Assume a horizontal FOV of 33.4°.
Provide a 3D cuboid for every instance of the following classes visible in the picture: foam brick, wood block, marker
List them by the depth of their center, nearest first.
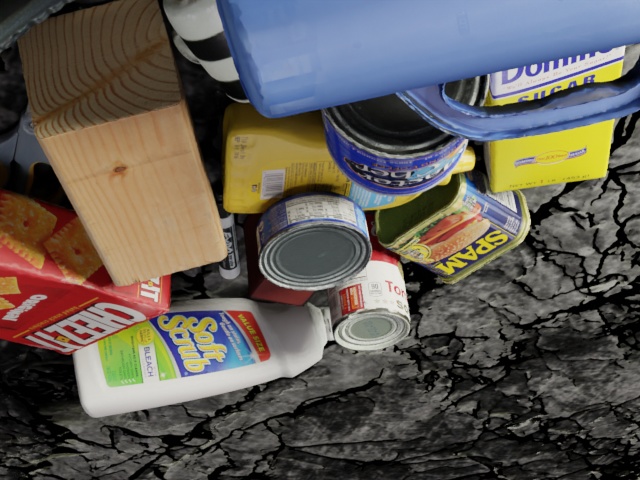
[{"bbox_3d":[-0.127,-0.059,0.729,0.090,0.090,0.206,-15,153,-4],"label":"wood block"},{"bbox_3d":[-0.029,0.008,0.886,0.052,0.078,0.051,11,141,-24],"label":"foam brick"},{"bbox_3d":[-0.081,-0.006,0.908,0.020,0.020,0.121,-4,146,-3],"label":"marker"}]

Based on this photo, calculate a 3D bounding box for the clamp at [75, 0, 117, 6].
[{"bbox_3d":[-0.234,-0.166,0.628,0.165,0.036,0.209,-25,141,14],"label":"clamp"}]

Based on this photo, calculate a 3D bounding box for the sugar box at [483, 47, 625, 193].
[{"bbox_3d":[0.166,-0.107,0.774,0.093,0.048,0.176,-9,147,4],"label":"sugar box"}]

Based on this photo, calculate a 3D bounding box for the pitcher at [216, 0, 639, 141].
[{"bbox_3d":[0.073,-0.134,0.554,0.243,0.149,0.145,-15,165,4],"label":"pitcher"}]

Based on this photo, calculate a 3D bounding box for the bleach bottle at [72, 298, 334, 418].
[{"bbox_3d":[-0.101,0.094,1.001,0.250,0.102,0.068,-12,160,-3],"label":"bleach bottle"}]

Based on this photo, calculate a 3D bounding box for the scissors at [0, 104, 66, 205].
[{"bbox_3d":[-0.227,-0.083,0.774,0.096,0.016,0.202,0,146,-8],"label":"scissors"}]

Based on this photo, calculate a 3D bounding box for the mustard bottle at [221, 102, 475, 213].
[{"bbox_3d":[0.022,-0.061,0.807,0.191,0.058,0.096,-1,141,-8],"label":"mustard bottle"}]

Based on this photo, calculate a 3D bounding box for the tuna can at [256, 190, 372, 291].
[{"bbox_3d":[-0.005,0.001,0.806,0.086,0.034,0.086,-6,144,-4],"label":"tuna can"}]

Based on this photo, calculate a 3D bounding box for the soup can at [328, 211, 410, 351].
[{"bbox_3d":[0.038,0.035,0.914,0.068,0.102,0.068,-4,146,-3],"label":"soup can"}]

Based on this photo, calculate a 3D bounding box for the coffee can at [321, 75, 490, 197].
[{"bbox_3d":[0.050,-0.089,0.685,0.103,0.103,0.140,-8,173,2],"label":"coffee can"}]

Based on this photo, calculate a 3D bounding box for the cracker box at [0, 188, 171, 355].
[{"bbox_3d":[-0.250,0.026,0.850,0.213,0.072,0.164,20,150,-38],"label":"cracker box"}]

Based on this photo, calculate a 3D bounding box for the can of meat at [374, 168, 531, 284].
[{"bbox_3d":[0.108,-0.017,0.889,0.083,0.057,0.102,26,134,-35],"label":"can of meat"}]
